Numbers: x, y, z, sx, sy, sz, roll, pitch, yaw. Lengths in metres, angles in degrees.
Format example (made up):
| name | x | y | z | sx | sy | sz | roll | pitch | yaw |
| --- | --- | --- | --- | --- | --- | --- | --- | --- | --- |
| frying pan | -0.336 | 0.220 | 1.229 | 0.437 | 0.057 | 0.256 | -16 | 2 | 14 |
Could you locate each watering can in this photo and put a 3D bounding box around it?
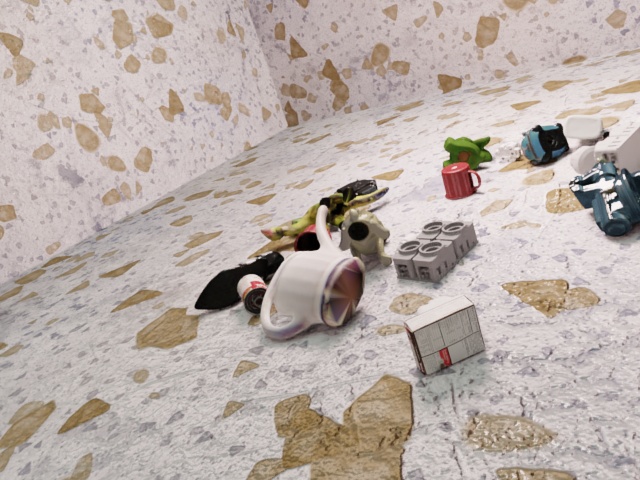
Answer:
| name | x | y | z | sx | sy | sz | roll | pitch | yaw |
| --- | --- | --- | --- | --- | --- | --- | --- | --- | --- |
| watering can | 0.000 | 0.062 | 1.106 | 0.224 | 0.102 | 0.354 | 4 | 55 | 39 |

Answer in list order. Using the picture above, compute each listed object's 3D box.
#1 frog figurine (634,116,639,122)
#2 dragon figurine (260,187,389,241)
| name | x | y | z | sx | sy | sz | roll | pitch | yaw |
| --- | --- | --- | --- | --- | --- | --- | --- | --- | --- |
| frog figurine | 0.846 | -0.299 | 1.309 | 0.122 | 0.157 | 0.140 | -13 | 20 | 21 |
| dragon figurine | 0.005 | -0.080 | 1.588 | 0.414 | 0.121 | 0.242 | -22 | 10 | -35 |
